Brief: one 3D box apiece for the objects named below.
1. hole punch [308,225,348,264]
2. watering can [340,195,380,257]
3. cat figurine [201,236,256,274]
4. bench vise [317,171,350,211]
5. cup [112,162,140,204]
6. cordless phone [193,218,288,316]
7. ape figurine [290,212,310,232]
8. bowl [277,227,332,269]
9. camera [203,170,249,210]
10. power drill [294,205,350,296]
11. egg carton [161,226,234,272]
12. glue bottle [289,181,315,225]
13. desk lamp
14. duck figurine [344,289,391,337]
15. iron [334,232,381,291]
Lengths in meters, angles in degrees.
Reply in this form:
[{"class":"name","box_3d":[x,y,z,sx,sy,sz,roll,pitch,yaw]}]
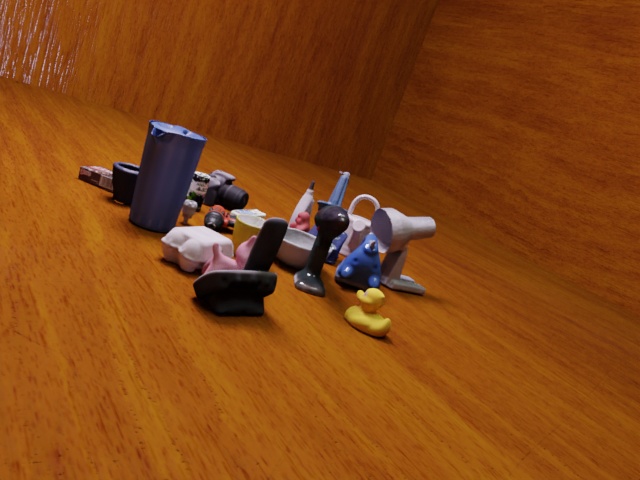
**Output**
[{"class":"hole punch","box_3d":[0.015,0.006,1.618,0.108,0.091,0.101,23,13,12]},{"class":"watering can","box_3d":[0.122,-0.042,1.746,0.101,0.194,0.172,16,13,-17]},{"class":"cat figurine","box_3d":[-0.163,0.039,1.152,0.128,0.118,0.067,14,14,-25]},{"class":"bench vise","box_3d":[0.058,-0.111,1.873,0.122,0.220,0.207,17,13,-13]},{"class":"cup","box_3d":[-0.477,-0.139,1.457,0.118,0.095,0.091,7,18,-44]},{"class":"cordless phone","box_3d":[-0.137,0.038,1.044,0.093,0.185,0.148,31,17,39]},{"class":"ape figurine","box_3d":[-0.058,-0.041,1.697,0.076,0.092,0.078,20,13,-1]},{"class":"bowl","box_3d":[-0.057,0.029,1.452,0.167,0.075,0.167,19,13,-4]},{"class":"camera","box_3d":[-0.296,-0.152,1.773,0.136,0.101,0.143,24,13,17]},{"class":"power drill","box_3d":[0.009,0.015,1.309,0.076,0.208,0.229,18,13,-10]},{"class":"egg carton","box_3d":[-0.254,0.019,1.204,0.107,0.069,0.151,26,14,23]},{"class":"glue bottle","box_3d":[-0.047,-0.103,1.788,0.037,0.173,0.078,25,14,21]},{"class":"desk lamp","box_3d":[0.223,0.024,1.584,0.204,0.213,0.117,13,15,-30]},{"class":"duck figurine","box_3d":[0.109,0.146,1.198,0.104,0.086,0.078,29,16,34]},{"class":"iron","box_3d":[0.117,0.042,1.511,0.118,0.141,0.258,20,13,-1]}]
